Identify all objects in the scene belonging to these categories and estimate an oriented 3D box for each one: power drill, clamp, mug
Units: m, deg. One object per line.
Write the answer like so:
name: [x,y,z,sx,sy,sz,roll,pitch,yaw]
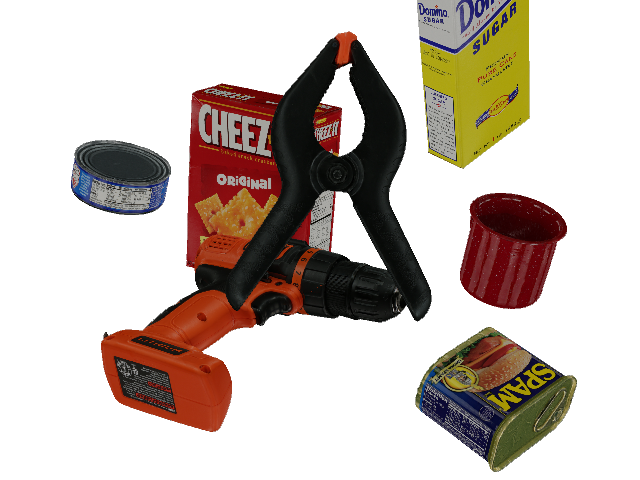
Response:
power drill: [-0.052,0.061,0.779,0.185,0.057,0.187,9,31,32]
clamp: [-0.001,-0.033,0.624,0.120,0.171,0.039,-5,1,-8]
mug: [0.176,0.005,1.036,0.093,0.081,0.117,-6,35,-24]

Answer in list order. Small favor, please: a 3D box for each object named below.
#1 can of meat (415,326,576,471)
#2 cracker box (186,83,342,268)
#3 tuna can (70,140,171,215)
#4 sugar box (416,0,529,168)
can of meat: [0.139,0.123,0.850,0.101,0.057,0.084,-26,46,-37]
cracker box: [-0.069,-0.057,1.219,0.164,0.214,0.072,15,24,25]
tuna can: [-0.178,-0.056,0.951,0.086,0.034,0.086,13,26,-6]
sugar box: [0.125,-0.155,0.854,0.093,0.176,0.048,-37,50,-27]
